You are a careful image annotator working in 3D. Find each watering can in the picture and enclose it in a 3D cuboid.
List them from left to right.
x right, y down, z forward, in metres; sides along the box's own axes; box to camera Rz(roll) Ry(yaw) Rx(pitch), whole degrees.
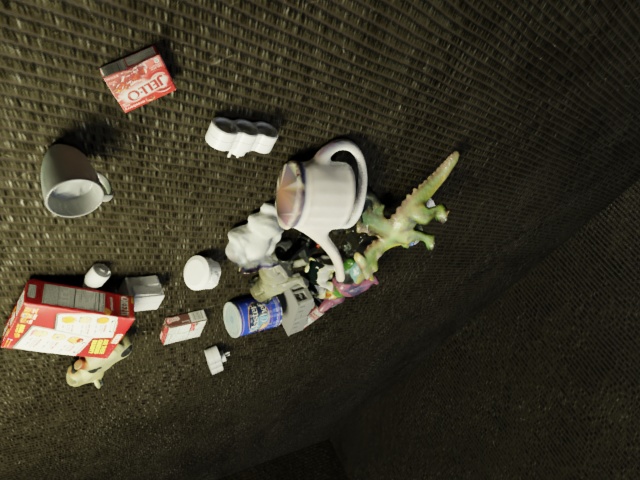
[{"bbox_3d":[0.004,-0.059,1.168,0.225,0.105,0.343,-1,107,-30],"label":"watering can"}]

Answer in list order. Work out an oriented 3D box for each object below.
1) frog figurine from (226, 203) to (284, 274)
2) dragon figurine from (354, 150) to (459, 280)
[{"bbox_3d":[-0.152,-0.013,1.215,0.137,0.123,0.158,0,102,-31],"label":"frog figurine"},{"bbox_3d":[0.208,-0.076,1.403,0.242,0.124,0.405,9,109,-26],"label":"dragon figurine"}]
